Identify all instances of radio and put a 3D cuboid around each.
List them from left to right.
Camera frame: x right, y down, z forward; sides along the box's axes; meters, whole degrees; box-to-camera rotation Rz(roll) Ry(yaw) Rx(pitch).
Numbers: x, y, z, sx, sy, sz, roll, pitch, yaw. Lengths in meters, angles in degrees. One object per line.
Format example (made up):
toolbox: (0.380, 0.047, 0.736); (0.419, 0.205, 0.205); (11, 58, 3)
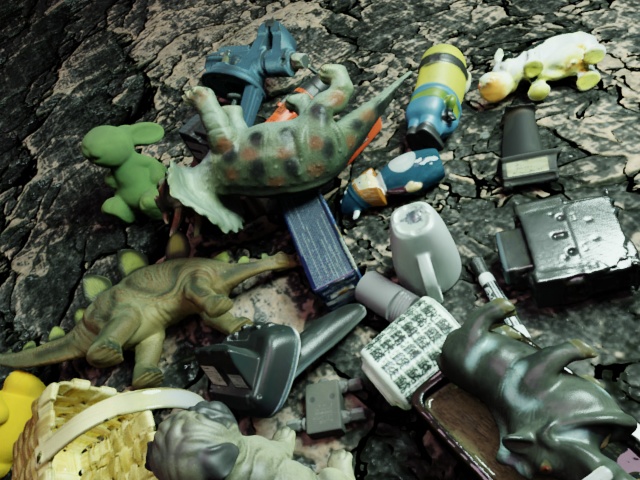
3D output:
radio: (0.205, 0.189, 0.476); (0.131, 0.073, 0.230); (-40, 48, -9)

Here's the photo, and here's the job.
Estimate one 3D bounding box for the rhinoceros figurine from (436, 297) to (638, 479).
rhinoceros figurine: (0.177, 0.132, 0.438); (0.112, 0.073, 0.191); (-38, 46, -10)

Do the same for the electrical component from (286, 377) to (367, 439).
electrical component: (0.006, 0.187, 0.603); (0.094, 0.021, 0.063); (-16, 49, 13)

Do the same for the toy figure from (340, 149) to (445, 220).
toy figure: (0.096, -0.081, 0.753); (0.154, 0.057, 0.064); (-21, 10, 10)

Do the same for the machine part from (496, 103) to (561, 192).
machine part: (0.273, -0.125, 0.719); (0.084, 0.039, 0.139); (-15, 51, 24)

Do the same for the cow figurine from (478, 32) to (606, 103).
cow figurine: (0.312, -0.255, 0.781); (0.167, 0.068, 0.098); (-9, 46, 14)

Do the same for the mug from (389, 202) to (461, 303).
mug: (0.118, 0.016, 0.630); (0.081, 0.107, 0.109); (-13, 48, 17)

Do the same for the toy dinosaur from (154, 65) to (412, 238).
toy dinosaur: (-0.050, -0.117, 0.727); (0.405, 0.131, 0.192); (-12, 83, 1)

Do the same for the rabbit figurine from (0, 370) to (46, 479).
rabbit figurine: (-0.464, 0.230, 0.684); (0.122, 0.173, 0.162); (-11, 46, 12)

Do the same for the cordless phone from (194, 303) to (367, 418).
cordless phone: (-0.042, 0.124, 0.644); (0.184, 0.088, 0.147); (-30, 7, -34)

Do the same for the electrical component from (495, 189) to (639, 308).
electrical component: (0.269, 0.010, 0.599); (0.134, 0.058, 0.115); (-13, 48, 14)

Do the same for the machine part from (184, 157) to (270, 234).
machine part: (-0.151, -0.094, 0.875); (0.179, 0.056, 0.179); (-12, 49, 14)

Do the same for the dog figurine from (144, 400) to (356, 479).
dog figurine: (-0.048, 0.226, 0.475); (0.173, 0.190, 0.121); (12, 69, 28)

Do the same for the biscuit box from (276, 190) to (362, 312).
biscuit box: (-0.002, -0.002, 0.731); (0.063, 0.059, 0.203); (-27, 48, 4)

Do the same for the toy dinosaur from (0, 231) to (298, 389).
toy dinosaur: (-0.254, 0.102, 0.742); (0.472, 0.104, 0.199); (-22, 40, -5)

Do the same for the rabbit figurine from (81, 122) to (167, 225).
rabbit figurine: (-0.316, -0.130, 0.901); (0.121, 0.170, 0.159); (1, 55, 25)

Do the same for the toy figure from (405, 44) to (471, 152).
toy figure: (0.174, -0.212, 0.796); (0.082, 0.089, 0.180); (11, 57, 23)

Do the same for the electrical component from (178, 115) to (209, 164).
electrical component: (-0.186, -0.159, 0.856); (0.119, 0.074, 0.048); (21, 61, 31)

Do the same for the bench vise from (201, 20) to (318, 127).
bench vise: (-0.127, -0.264, 0.964); (0.224, 0.128, 0.240); (11, 79, 20)
